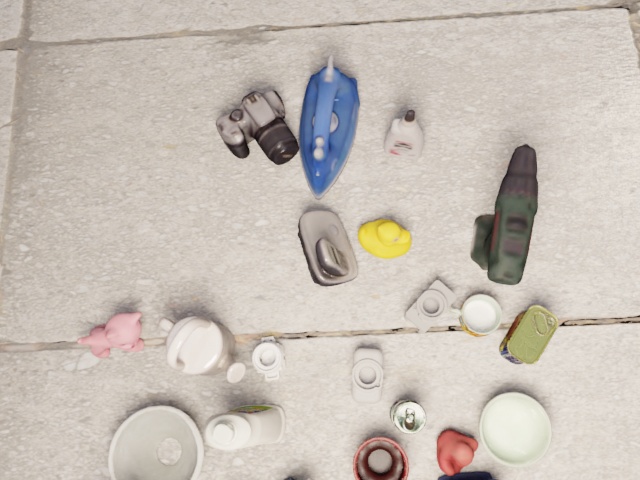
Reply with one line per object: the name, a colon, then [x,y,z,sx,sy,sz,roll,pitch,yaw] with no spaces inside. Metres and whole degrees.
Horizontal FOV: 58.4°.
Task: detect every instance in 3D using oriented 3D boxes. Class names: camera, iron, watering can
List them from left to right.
watering can: [-0.206,0.185,0.991,0.172,0.194,0.101,9,76,6]
camera: [-0.116,-0.213,1.136,0.143,0.101,0.136,-34,76,-5]
iron: [0.010,-0.221,1.110,0.118,0.141,0.258,6,76,5]

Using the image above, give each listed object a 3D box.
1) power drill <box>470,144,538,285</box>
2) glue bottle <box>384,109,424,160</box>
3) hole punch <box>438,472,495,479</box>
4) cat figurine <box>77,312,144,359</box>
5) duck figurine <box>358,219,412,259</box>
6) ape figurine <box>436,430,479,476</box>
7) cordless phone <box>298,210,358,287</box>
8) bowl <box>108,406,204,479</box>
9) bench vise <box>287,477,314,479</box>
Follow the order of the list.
power drill: [0.324,-0.027,1.007,0.075,0.208,0.230,8,76,6]
glue bottle: [0.162,-0.203,1.080,0.078,0.173,0.037,8,76,6]
hole punch: [0.255,0.445,0.950,0.108,0.091,0.101,-7,75,2]
cat figurine: [-0.375,0.172,1.044,0.128,0.118,0.067,-13,75,0]
duck figurine: [0.123,-0.009,1.078,0.104,0.086,0.077,12,77,7]
ape figurine: [0.235,0.361,0.973,0.078,0.092,0.076,-22,75,-2]
cordless phone: [0.009,0.004,1.030,0.094,0.185,0.147,-22,75,-2]
bowl: [-0.278,0.377,1.008,0.167,0.075,0.167,-1,76,3]
bench vise: [-0.099,0.454,0.902,0.121,0.220,0.207,29,79,10]
